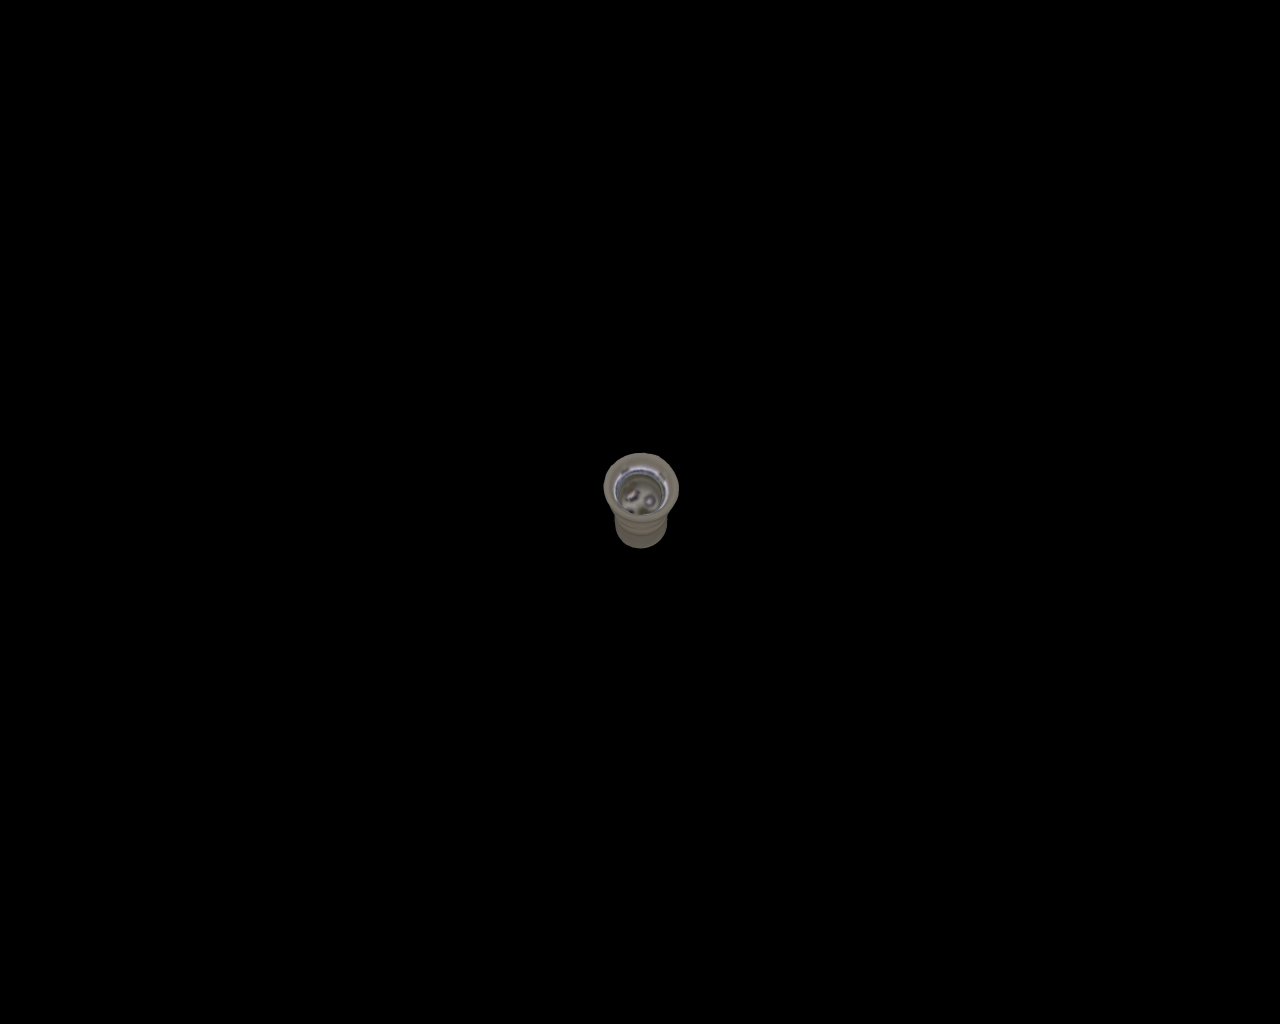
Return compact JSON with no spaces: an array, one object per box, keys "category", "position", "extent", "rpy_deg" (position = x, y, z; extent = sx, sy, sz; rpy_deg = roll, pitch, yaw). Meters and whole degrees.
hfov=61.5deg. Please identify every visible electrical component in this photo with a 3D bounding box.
[{"category":"electrical component","position":[0.001,-0.003,0.650],"extent":[0.044,0.044,0.065],"rpy_deg":[0,-24,0]}]
